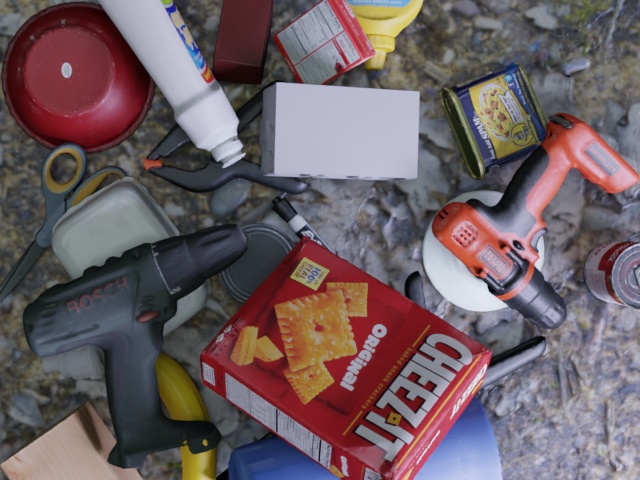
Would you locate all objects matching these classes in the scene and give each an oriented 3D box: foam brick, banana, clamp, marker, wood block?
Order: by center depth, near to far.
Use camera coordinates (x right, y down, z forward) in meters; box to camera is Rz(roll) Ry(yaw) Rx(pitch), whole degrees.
[{"bbox_3d":[-0.222,0.280,1.090,0.091,0.090,0.206,-35,92,-1],"label":"wood block"},{"bbox_3d":[-0.078,-0.205,1.091,0.051,0.053,0.078,9,77,-3],"label":"foam brick"},{"bbox_3d":[-0.094,-0.085,1.110,0.171,0.039,0.120,-20,86,-3],"label":"clamp"},{"bbox_3d":[-0.148,0.192,1.119,0.070,0.037,0.198,-26,91,17],"label":"banana"},{"bbox_3d":[0.134,0.156,1.123,0.164,0.036,0.210,21,93,-3],"label":"clamp"},{"bbox_3d":[-0.007,0.001,1.124,0.020,0.020,0.121,-42,92,0],"label":"marker"}]

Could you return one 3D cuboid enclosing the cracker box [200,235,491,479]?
[{"bbox_3d":[0.022,0.115,0.975,0.214,0.072,0.164,31,60,20],"label":"cracker box"}]

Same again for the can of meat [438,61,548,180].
[{"bbox_3d":[0.182,-0.125,1.107,0.084,0.057,0.102,-23,93,-3],"label":"can of meat"}]

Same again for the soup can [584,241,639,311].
[{"bbox_3d":[0.316,0.035,1.092,0.068,0.102,0.068,0,91,-2],"label":"soup can"}]

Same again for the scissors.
[{"bbox_3d":[-0.292,-0.022,1.108,0.202,0.016,0.096,-37,109,0],"label":"scissors"}]

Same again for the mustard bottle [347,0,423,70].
[{"bbox_3d":[0.060,-0.271,1.099,0.096,0.058,0.191,2,91,0],"label":"mustard bottle"}]

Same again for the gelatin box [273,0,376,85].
[{"bbox_3d":[0.004,-0.200,1.091,0.089,0.030,0.073,-28,93,40],"label":"gelatin box"}]

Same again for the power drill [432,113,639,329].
[{"bbox_3d":[0.231,-0.019,1.081,0.184,0.057,0.188,40,94,-22],"label":"power drill"}]

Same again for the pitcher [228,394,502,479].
[{"bbox_3d":[0.044,0.235,1.013,0.242,0.149,0.145,-11,122,-15],"label":"pitcher"}]

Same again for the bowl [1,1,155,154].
[{"bbox_3d":[-0.252,-0.170,1.095,0.162,0.055,0.162,0,91,-2],"label":"bowl"}]

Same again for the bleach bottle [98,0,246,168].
[{"bbox_3d":[-0.150,-0.185,1.066,0.068,0.102,0.251,-32,89,7],"label":"bleach bottle"}]

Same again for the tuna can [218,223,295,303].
[{"bbox_3d":[-0.064,0.025,1.115,0.086,0.034,0.086,0,91,-2],"label":"tuna can"}]
